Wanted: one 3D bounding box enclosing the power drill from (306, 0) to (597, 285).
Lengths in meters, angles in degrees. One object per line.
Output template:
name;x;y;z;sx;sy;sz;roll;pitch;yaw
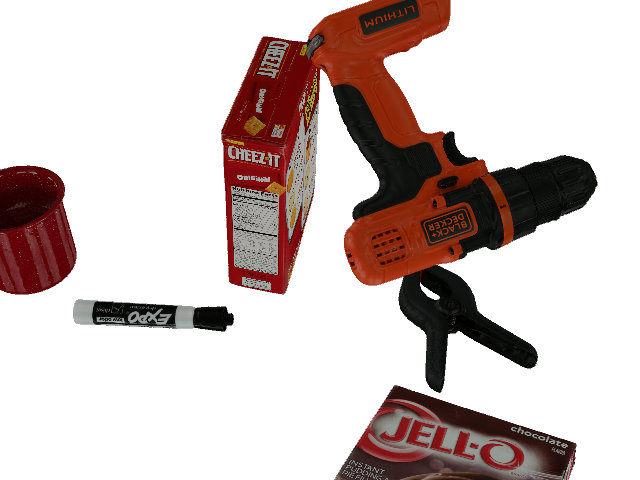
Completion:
power drill;0.083;-0.080;0.736;0.184;0.187;0.057;-20;-2;-10

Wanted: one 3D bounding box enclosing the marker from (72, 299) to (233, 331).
marker;-0.125;0.056;0.801;0.121;0.020;0.020;2;0;8

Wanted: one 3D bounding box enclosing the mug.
mug;-0.267;-0.014;0.953;0.093;0.081;0.117;-13;42;-9

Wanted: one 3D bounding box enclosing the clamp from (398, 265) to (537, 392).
clamp;0.140;0.079;1.076;0.120;0.039;0.171;0;44;-20

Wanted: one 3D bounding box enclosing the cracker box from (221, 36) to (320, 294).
cracker box;-0.051;-0.076;1.109;0.072;0.164;0.214;9;-43;7

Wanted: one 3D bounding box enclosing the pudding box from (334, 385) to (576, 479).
pudding box;0.074;0.132;0.586;0.114;0.039;0.089;17;34;18
